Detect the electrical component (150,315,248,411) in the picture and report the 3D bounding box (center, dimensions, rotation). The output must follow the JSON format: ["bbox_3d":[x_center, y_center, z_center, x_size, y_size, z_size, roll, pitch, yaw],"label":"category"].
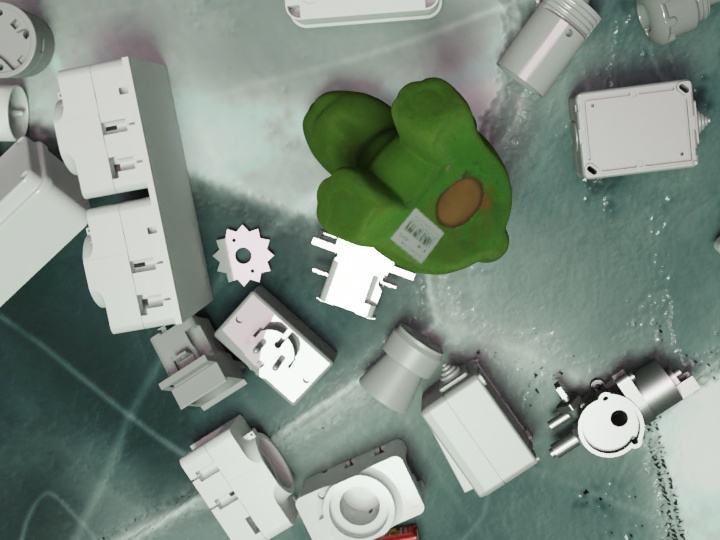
[{"bbox_3d":[-0.125,0.070,0.822,0.042,0.081,0.063,-33,75,7],"label":"electrical component"}]

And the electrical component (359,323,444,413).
[{"bbox_3d":[0.032,0.075,0.825,0.045,0.045,0.055,34,98,-1],"label":"electrical component"}]

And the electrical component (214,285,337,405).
[{"bbox_3d":[-0.066,0.060,0.815,0.083,0.075,0.047,42,98,-2],"label":"electrical component"}]

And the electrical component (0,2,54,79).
[{"bbox_3d":[-0.264,-0.172,0.814,0.055,0.047,0.055,1,97,4],"label":"electrical component"}]

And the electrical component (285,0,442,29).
[{"bbox_3d":[0.002,-0.220,0.783,0.113,0.057,0.078,-3,97,5],"label":"electrical component"}]

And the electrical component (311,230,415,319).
[{"bbox_3d":[0.000,0.000,0.820,0.081,0.042,0.063,20,102,2],"label":"electrical component"}]

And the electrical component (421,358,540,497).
[{"bbox_3d":[0.083,0.115,0.818,0.061,0.061,0.096,-35,94,8],"label":"electrical component"}]

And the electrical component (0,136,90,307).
[{"bbox_3d":[-0.264,-0.036,0.808,0.113,0.078,0.057,-42,126,8],"label":"electrical component"}]

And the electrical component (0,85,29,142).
[{"bbox_3d":[-0.300,-0.103,0.827,0.077,0.044,0.079,2,97,4],"label":"electrical component"}]

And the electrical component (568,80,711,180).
[{"bbox_3d":[0.203,-0.102,0.781,0.096,0.061,0.061,-6,97,5],"label":"electrical component"}]

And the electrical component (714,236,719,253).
[{"bbox_3d":[0.307,-0.017,0.785,0.096,0.061,0.061,41,98,-2],"label":"electrical component"}]

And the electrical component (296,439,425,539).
[{"bbox_3d":[0.001,0.177,0.835,0.089,0.055,0.050,-25,95,7],"label":"electrical component"}]

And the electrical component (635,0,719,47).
[{"bbox_3d":[0.234,-0.193,0.777,0.062,0.048,0.048,-21,95,0],"label":"electrical component"}]

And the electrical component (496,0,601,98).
[{"bbox_3d":[0.141,-0.171,0.786,0.043,0.043,0.081,36,98,-1],"label":"electrical component"}]

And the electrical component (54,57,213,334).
[{"bbox_3d":[-0.166,-0.055,0.792,0.060,0.105,0.186,-10,96,5],"label":"electrical component"}]

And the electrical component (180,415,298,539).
[{"bbox_3d":[-0.089,0.165,0.843,0.056,0.050,0.089,-32,94,8],"label":"electrical component"}]
